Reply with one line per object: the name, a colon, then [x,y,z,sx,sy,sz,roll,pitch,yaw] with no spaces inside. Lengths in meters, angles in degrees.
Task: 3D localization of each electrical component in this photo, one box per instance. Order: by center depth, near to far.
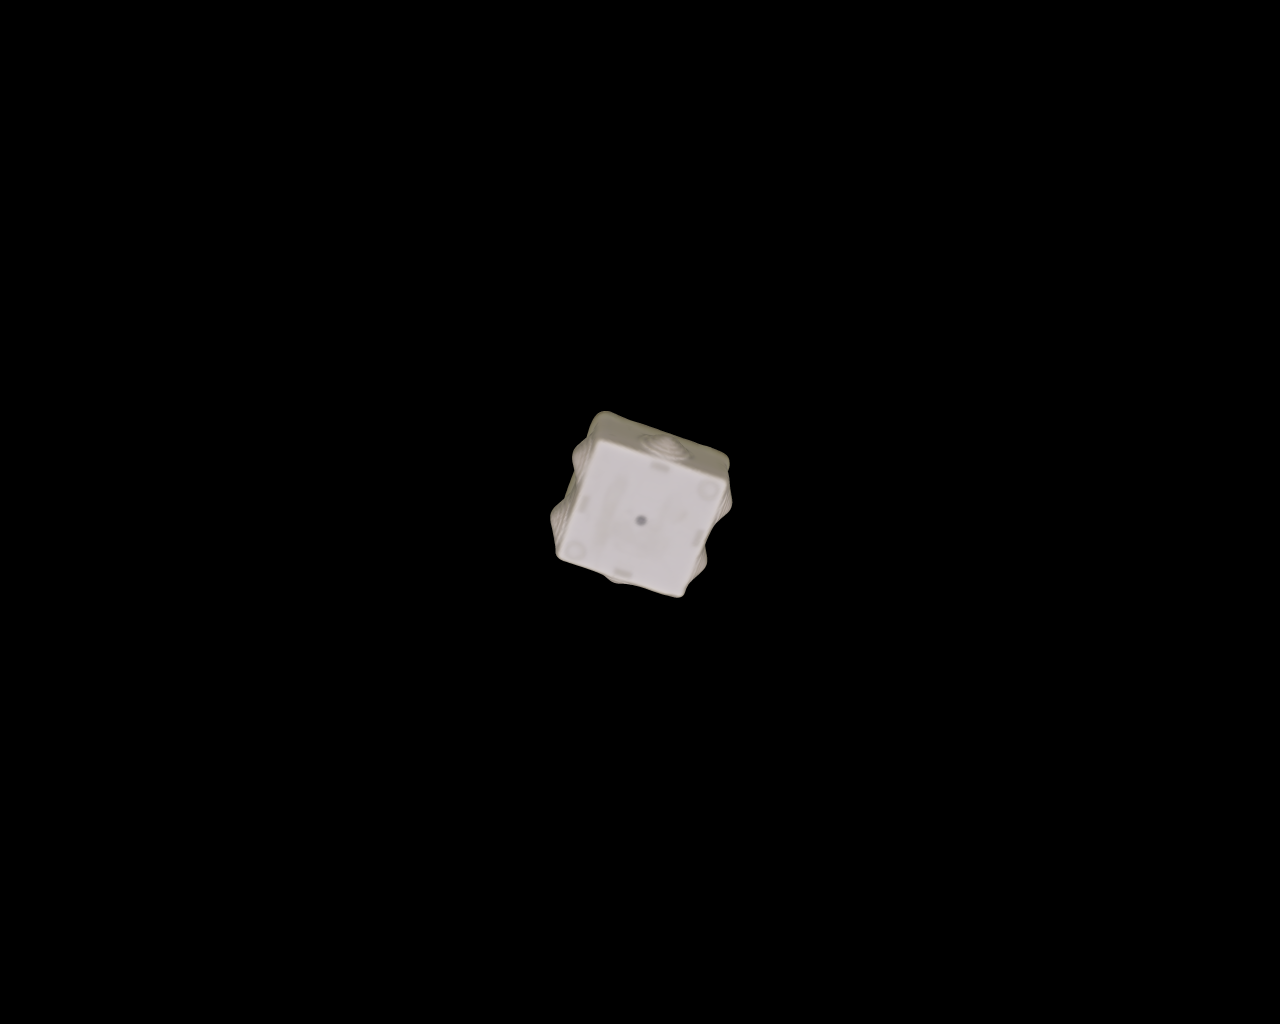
electrical component: [0.001,-0.003,0.650,0.100,0.099,0.048,19,20,-7]
